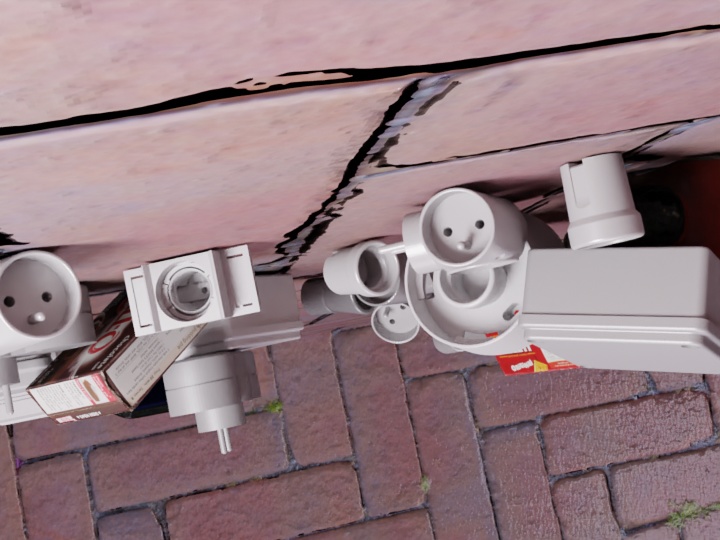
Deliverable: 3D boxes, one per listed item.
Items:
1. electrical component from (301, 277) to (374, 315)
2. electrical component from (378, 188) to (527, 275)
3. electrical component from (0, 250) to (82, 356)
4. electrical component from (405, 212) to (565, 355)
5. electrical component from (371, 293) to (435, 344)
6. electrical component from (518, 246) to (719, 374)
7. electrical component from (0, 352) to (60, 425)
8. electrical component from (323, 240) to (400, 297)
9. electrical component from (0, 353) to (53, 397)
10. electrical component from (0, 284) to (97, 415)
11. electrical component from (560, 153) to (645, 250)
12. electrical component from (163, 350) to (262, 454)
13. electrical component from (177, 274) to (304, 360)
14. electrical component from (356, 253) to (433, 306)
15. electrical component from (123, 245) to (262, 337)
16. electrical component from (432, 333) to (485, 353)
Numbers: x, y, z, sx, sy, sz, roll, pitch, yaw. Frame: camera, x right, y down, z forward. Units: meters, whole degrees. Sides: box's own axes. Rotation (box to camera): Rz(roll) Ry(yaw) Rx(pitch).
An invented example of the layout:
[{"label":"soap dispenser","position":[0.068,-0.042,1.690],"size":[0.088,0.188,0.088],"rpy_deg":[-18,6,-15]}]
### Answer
[{"label":"electrical component","position":[-0.022,0.022,0.990],"size":[0.065,0.044,0.044],"rpy_deg":[-8,178,35]},{"label":"electrical component","position":[0.050,-0.019,0.626],"size":[0.079,0.044,0.077],"rpy_deg":[-13,175,21]},{"label":"electrical component","position":[-0.189,0.020,0.529],"size":[0.079,0.043,0.077],"rpy_deg":[-8,174,-38]},{"label":"electrical component","position":[0.081,0.006,0.700],"size":[0.099,0.099,0.064],"rpy_deg":[-14,168,27]},{"label":"electrical component","position":[0.047,0.015,0.964],"size":[0.079,0.044,0.077],"rpy_deg":[-55,-173,31]},{"label":"electrical component","position":[0.165,0.025,0.641],"size":[0.109,0.056,0.109],"rpy_deg":[0,166,32]},{"label":"electrical component","position":[-0.284,0.088,0.921],"size":[0.113,0.078,0.057],"rpy_deg":[-13,172,23]},{"label":"electrical component","position":[0.000,0.000,0.780],"size":[0.040,0.040,0.046],"rpy_deg":[-8,-179,-35]},{"label":"electrical component","position":[-0.264,0.062,0.778],"size":[0.078,0.057,0.113],"rpy_deg":[-10,175,-15]},{"label":"electrical component","position":[-0.236,0.057,0.677],"size":[0.138,0.073,0.052],"rpy_deg":[-10,175,-13]},{"label":"electrical component","position":[0.131,-0.037,0.588],"size":[0.040,0.046,0.040],"rpy_deg":[-11,176,-1]},{"label":"electrical component","position":[-0.107,0.102,0.815],"size":[0.052,0.073,0.138],"rpy_deg":[-12,175,3]},{"label":"electrical component","position":[-0.120,0.040,0.866],"size":[0.109,0.056,0.109],"rpy_deg":[-14,175,28]},{"label":"electrical component","position":[0.045,0.002,0.880],"size":[0.079,0.044,0.077],"rpy_deg":[-14,175,27]},{"label":"electrical component","position":[-0.101,0.013,0.672],"size":[0.081,0.042,0.064],"rpy_deg":[-11,179,9]},{"label":"electrical component","position":[0.101,0.038,1.132],"size":[0.054,0.095,0.059],"rpy_deg":[-11,175,-15]}]
